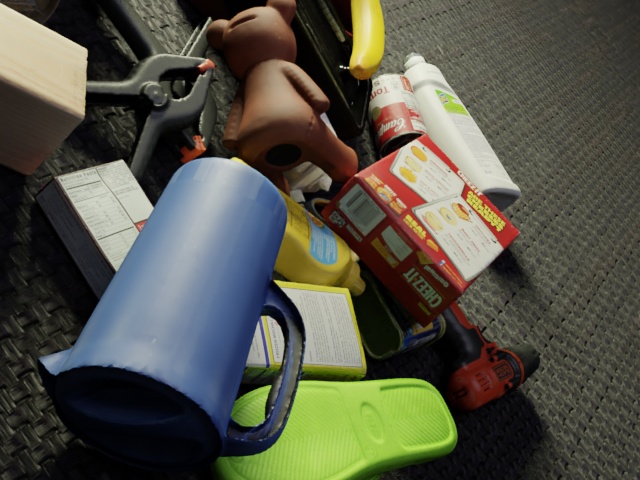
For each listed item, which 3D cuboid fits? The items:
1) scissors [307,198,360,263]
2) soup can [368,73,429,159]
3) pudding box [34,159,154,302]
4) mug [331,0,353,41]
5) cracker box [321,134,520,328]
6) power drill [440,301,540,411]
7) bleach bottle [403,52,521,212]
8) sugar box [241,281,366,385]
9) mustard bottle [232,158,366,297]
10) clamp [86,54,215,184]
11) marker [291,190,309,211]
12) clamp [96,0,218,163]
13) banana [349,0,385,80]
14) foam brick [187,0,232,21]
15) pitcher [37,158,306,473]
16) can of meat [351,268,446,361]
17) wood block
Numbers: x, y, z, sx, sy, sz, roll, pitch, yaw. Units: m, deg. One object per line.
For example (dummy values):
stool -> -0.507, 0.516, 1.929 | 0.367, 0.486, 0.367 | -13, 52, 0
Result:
scissors -> 0.060, 0.013, 1.224 | 0.201, 0.016, 0.096 | 27, 43, -34
soup can -> 0.097, -0.156, 1.377 | 0.068, 0.069, 0.102 | 18, 47, -42
pudding box -> -0.181, -0.010, 0.927 | 0.113, 0.039, 0.089 | 56, 34, 7
mug -> 0.013, -0.256, 1.351 | 0.117, 0.082, 0.093 | 53, 33, -1
cracker box -> 0.114, -0.016, 1.167 | 0.164, 0.072, 0.213 | 48, 30, 5
power drill -> 0.175, 0.097, 1.252 | 0.184, 0.057, 0.188 | -14, 71, -55
bleach bottle -> 0.184, -0.154, 1.489 | 0.102, 0.068, 0.251 | 6, 53, -50
sugar box -> -0.045, 0.085, 0.978 | 0.175, 0.048, 0.093 | 7, 56, -32
mustard bottle -> -0.026, 0.002, 1.063 | 0.191, 0.058, 0.096 | 36, 24, -29
clamp -> -0.173, -0.136, 1.021 | 0.120, 0.039, 0.171 | 49, 51, -12
marker -> -0.008, 0.001, 1.148 | 0.020, 0.020, 0.121 | 3, 58, -50
clamp -> -0.148, -0.175, 1.118 | 0.164, 0.036, 0.210 | 3, 60, -51
banana -> 0.051, -0.250, 1.275 | 0.069, 0.037, 0.198 | 42, 35, -44
foam brick -> -0.123, -0.295, 1.246 | 0.078, 0.051, 0.053 | 45, 34, -13
pitcher -> -0.096, 0.054, 0.846 | 0.149, 0.145, 0.242 | 52, 40, -32
can of meat -> 0.076, 0.075, 1.151 | 0.083, 0.058, 0.102 | -11, 68, -52
wood block -> -0.300, -0.145, 0.856 | 0.205, 0.091, 0.090 | 25, 42, -35
